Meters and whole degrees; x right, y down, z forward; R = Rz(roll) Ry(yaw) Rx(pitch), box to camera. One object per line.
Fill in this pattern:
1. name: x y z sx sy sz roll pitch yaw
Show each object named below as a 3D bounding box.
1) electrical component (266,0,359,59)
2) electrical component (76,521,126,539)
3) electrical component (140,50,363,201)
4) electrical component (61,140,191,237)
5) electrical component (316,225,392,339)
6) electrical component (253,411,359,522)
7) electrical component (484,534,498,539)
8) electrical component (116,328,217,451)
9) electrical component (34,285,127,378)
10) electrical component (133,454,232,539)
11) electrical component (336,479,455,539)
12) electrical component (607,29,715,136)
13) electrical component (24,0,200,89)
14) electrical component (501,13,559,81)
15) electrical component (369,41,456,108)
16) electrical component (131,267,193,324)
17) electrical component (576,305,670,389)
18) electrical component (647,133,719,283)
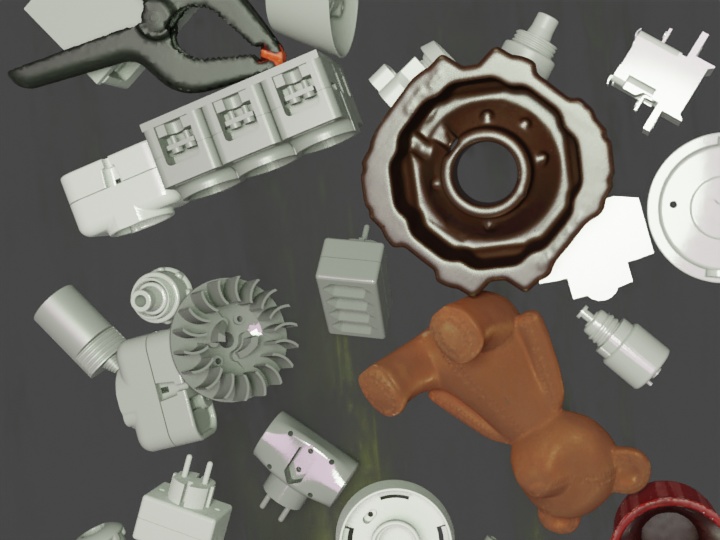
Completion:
1. electrical component: -0.030 -0.219 0.828 0.064 0.099 0.099 18 97 16
2. electrical component: -0.215 0.251 0.922 0.048 0.048 0.062 -23 96 12
3. electrical component: -0.081 -0.110 0.848 0.150 0.089 0.061 -21 89 12
4. electrical component: -0.190 -0.065 0.891 0.095 0.054 0.059 -21 89 12
5. electrical component: 0.000 0.000 0.852 0.047 0.083 0.075 5 56 11
6. electrical component: -0.053 0.169 0.883 0.077 0.043 0.079 34 99 8
7. electrical component: 0.093 0.241 0.863 0.035 0.035 0.061 29 96 8
8. electrical component: -0.164 0.099 0.896 0.059 0.054 0.095 -14 91 12
9. electrical component: -0.232 0.056 0.912 0.081 0.043 0.043 44 100 6
10. electrical component: -0.143 0.193 0.901 0.066 0.047 0.076 17 97 10
11. electrical component: 0.028 0.221 0.872 0.099 0.064 0.099 0 83 2
12. electrical component: 0.225 -0.145 0.809 0.064 0.042 0.081 32 98 12
13. electrical component: -0.182 -0.232 0.875 0.089 0.062 0.150 46 101 6
14. electrical component: 0.130 -0.166 0.826 0.043 0.043 0.062 28 97 8
15. electrical component: 0.055 -0.139 0.836 0.057 0.058 0.078 -43 85 14
16. electrical component: -0.169 0.023 0.888 0.048 0.062 0.048 1 94 12
17. electrical component: 0.201 0.056 0.827 0.078 0.040 0.040 40 100 7
18. electrical component: 0.267 -0.046 0.796 0.108 0.060 0.108 1 94 12
